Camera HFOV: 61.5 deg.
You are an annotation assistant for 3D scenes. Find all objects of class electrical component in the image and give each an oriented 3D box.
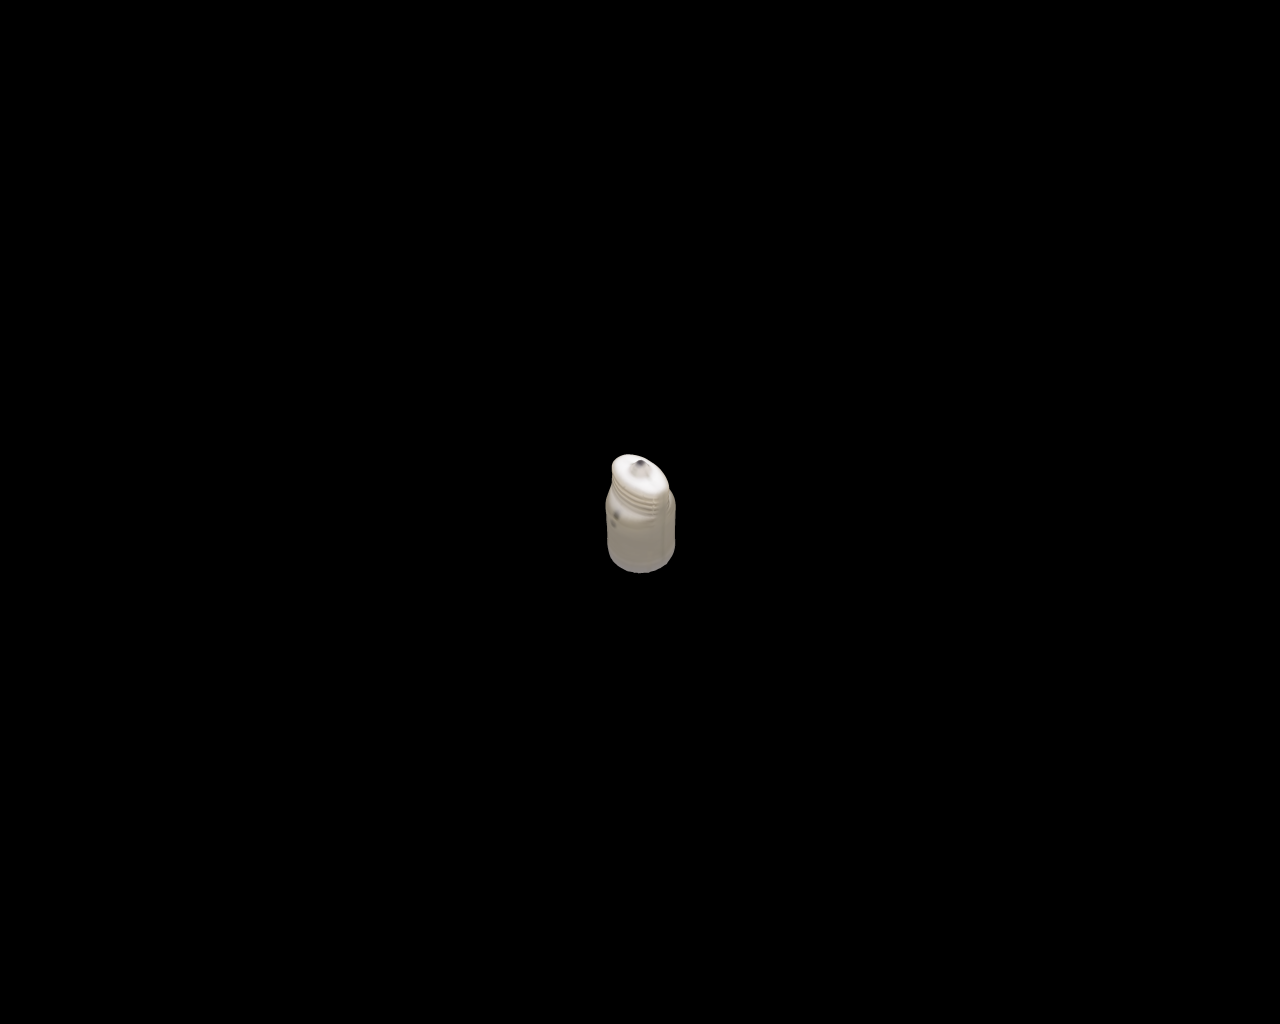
[{"bbox_3d":[0.001,-0.003,0.650,0.043,0.043,0.080,0,-43,0],"label":"electrical component"}]
